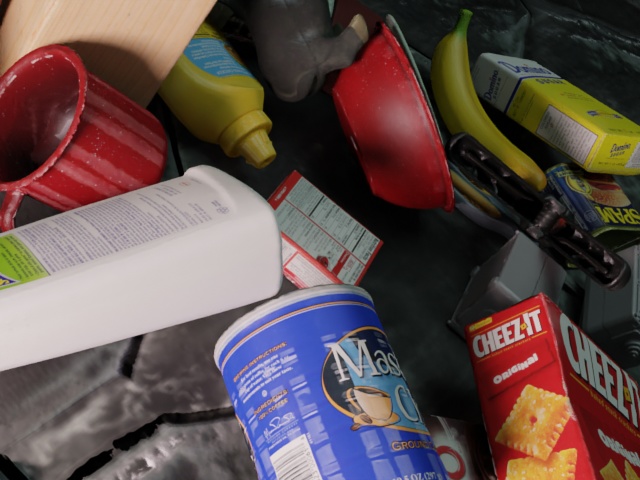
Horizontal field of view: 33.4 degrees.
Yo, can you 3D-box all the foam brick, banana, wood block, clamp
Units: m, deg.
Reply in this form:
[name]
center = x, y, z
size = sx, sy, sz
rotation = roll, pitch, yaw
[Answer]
[foam brick]
center = 0.018, -0.170, 0.932
size = 0.051, 0.053, 0.078
rotation = 29, 40, -16
[banana]
center = 0.144, -0.115, 0.977
size = 0.037, 0.070, 0.198
rotation = -6, 64, -31
[wood block]
center = -0.130, -0.158, 0.667
size = 0.090, 0.206, 0.090
rotation = 13, 47, -32
[clamp]
center = 0.173, -0.022, 0.851
size = 0.164, 0.036, 0.210
rotation = 42, 8, 9

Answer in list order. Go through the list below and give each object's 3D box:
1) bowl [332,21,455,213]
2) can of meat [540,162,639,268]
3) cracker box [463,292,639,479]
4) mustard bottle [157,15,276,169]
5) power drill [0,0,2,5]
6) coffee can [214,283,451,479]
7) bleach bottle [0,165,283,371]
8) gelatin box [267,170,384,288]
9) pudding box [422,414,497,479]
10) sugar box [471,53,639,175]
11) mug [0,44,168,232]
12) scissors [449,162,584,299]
[bowl]
center = 0.051, -0.087, 0.840
size = 0.055, 0.162, 0.162
rotation = -21, 61, -1
[can of meat]
center = 0.250, -0.023, 0.991
size = 0.101, 0.058, 0.084
rotation = 2, 51, -42
[cracker box]
center = 0.180, 0.164, 0.703
size = 0.164, 0.072, 0.213
rotation = 40, 33, -41
[mustard bottle]
center = -0.095, -0.131, 0.790
size = 0.192, 0.058, 0.096
rotation = 52, 23, 11
[power drill]
center = -0.247, -0.235, 0.673
size = 0.057, 0.185, 0.188
rotation = -13, 55, -44
[coffee can]
center = 0.008, 0.111, 0.618
size = 0.102, 0.103, 0.140
rotation = 2, 53, -40
[bleach bottle]
center = -0.149, 0.024, 0.569
size = 0.250, 0.068, 0.103
rotation = -16, 27, -30
[gelatin box]
center = -0.005, 0.001, 0.770
size = 0.089, 0.030, 0.073
rotation = 40, 37, -4
[pudding box]
center = 0.086, 0.170, 0.681
size = 0.089, 0.039, 0.113
rotation = 15, 46, -31
[sugar box]
center = 0.232, -0.124, 1.032
size = 0.093, 0.048, 0.176
rotation = 0, 34, -41
[mug]
center = -0.151, -0.047, 0.641
size = 0.081, 0.093, 0.117
rotation = 32, 75, -49
[scissors]
center = 0.173, -0.013, 0.947
size = 0.201, 0.016, 0.096
rotation = 33, 28, -26
